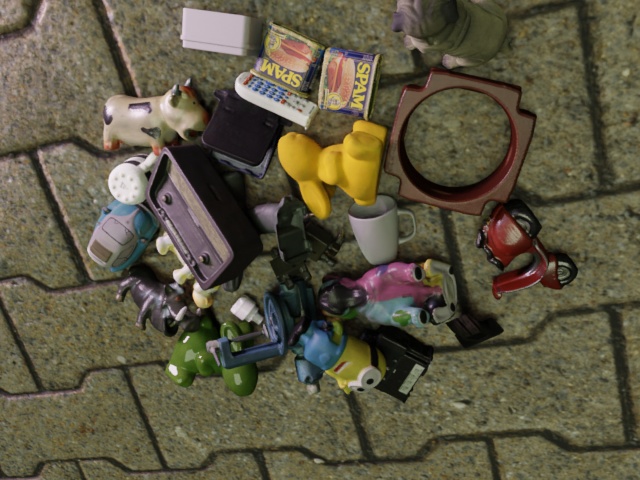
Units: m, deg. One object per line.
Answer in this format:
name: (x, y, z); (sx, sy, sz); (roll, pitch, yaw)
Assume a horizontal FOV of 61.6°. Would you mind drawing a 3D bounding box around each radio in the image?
radio: (-0.203, -0.038, 0.910); (0.230, 0.073, 0.131); (56, 132, 16)

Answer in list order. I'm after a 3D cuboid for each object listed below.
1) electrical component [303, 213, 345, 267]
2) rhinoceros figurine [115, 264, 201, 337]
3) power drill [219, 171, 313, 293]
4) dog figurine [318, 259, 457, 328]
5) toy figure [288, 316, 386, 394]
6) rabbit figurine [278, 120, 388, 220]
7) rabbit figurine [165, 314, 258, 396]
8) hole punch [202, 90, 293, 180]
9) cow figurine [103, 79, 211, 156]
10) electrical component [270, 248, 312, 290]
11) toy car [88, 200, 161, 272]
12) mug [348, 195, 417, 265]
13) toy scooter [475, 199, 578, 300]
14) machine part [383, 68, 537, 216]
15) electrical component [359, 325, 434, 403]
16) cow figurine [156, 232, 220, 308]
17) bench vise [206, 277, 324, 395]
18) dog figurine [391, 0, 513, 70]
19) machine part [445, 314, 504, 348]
electrical component: (-0.003, -0.003, 0.963); (0.102, 0.045, 0.078); (30, 142, 4)
rhinoceros figurine: (-0.309, 0.121, 1.045); (0.190, 0.073, 0.112); (36, 90, 25)
power drill: (-0.112, -0.005, 0.943); (0.208, 0.086, 0.231); (8, 109, 45)
dog figurine: (0.104, 0.096, 0.934); (0.219, 0.191, 0.108); (-8, 86, 40)
toy figure: (0.036, 0.192, 0.930); (0.180, 0.089, 0.082); (34, 145, -7)
rabbit figurine: (0.016, -0.123, 0.877); (0.173, 0.122, 0.162); (11, 130, 3)
rabbit figurine: (-0.186, 0.229, 1.057); (0.170, 0.121, 0.159); (26, 93, 18)
hole punch: (-0.127, -0.174, 0.908); (0.142, 0.092, 0.116); (22, 74, 5)
cow figurine: (-0.280, -0.213, 0.928); (0.195, 0.085, 0.127); (7, 118, 12)
electrical component: (-0.055, 0.045, 0.982); (0.063, 0.094, 0.021); (-26, 144, -7)
toy car: (-0.390, -0.002, 1.021); (0.109, 0.103, 0.161); (42, 112, -4)
mug: (0.110, -0.014, 0.915); (0.110, 0.081, 0.107); (-8, 123, 9)
toy scooter: (0.318, 0.029, 0.881); (0.135, 0.075, 0.183); (-37, 103, 23)
machine part: (0.211, -0.151, 0.830); (0.201, 0.087, 0.201); (15, 115, 8)
electrical component: (0.129, 0.223, 1.008); (0.134, 0.058, 0.114); (29, 112, 2)
cow figurine: (-0.229, 0.045, 1.022); (0.098, 0.068, 0.167); (-25, 103, 16)
bench vise: (-0.084, 0.190, 0.989); (0.241, 0.129, 0.223); (-12, 102, -19)
dog figurine: (0.188, -0.287, 0.726); (0.172, 0.190, 0.121); (9, 113, 8)
machine part: (0.264, 0.156, 0.921); (0.084, 0.138, 0.039); (-25, 64, 24)
